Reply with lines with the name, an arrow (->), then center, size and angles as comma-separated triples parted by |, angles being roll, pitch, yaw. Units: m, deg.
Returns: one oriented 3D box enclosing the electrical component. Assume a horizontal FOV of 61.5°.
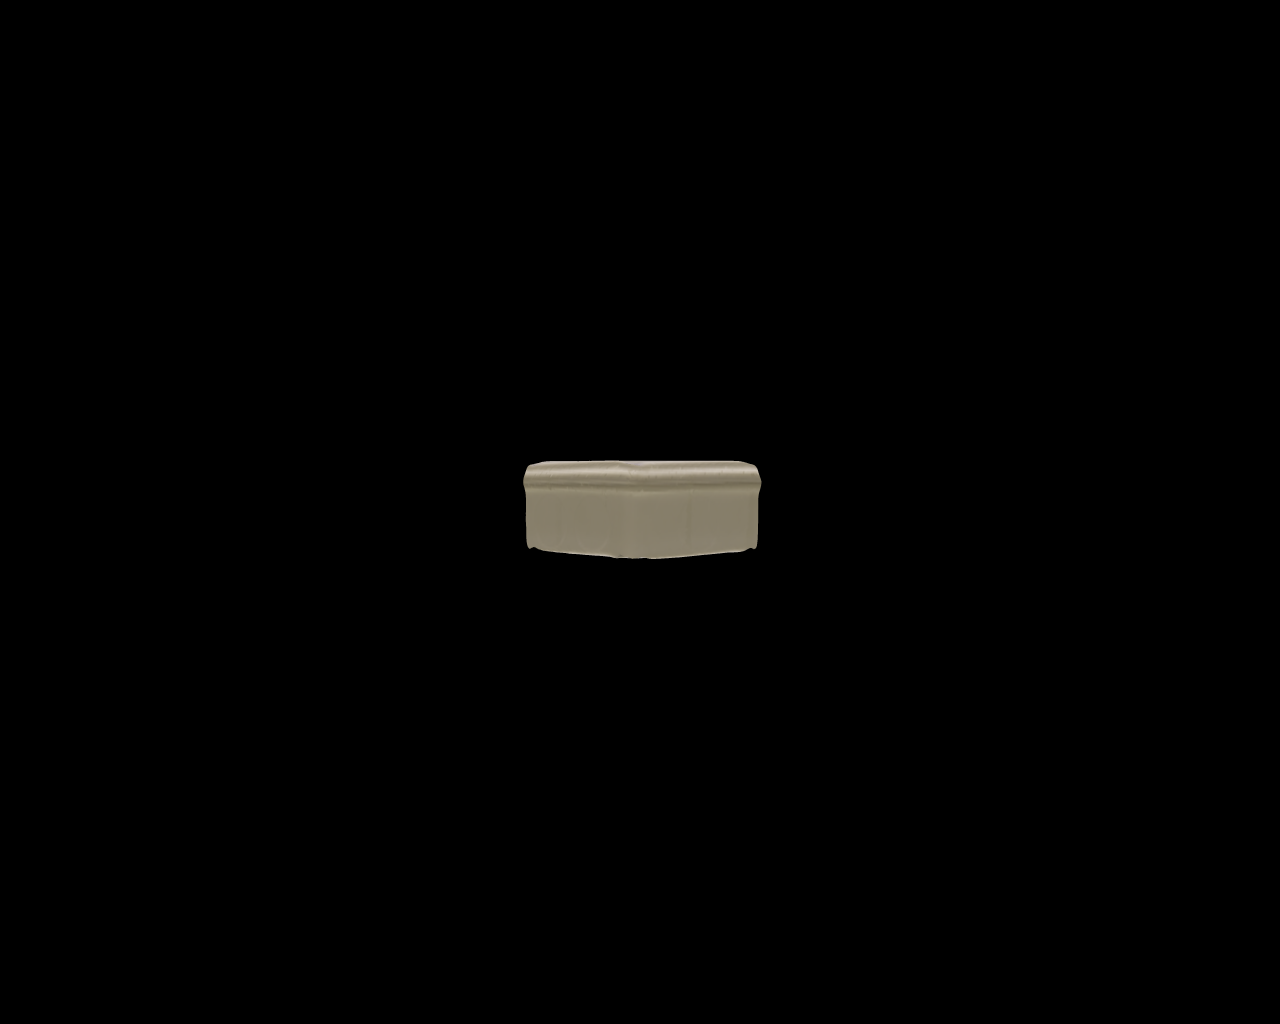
electrical component -> 0.001, -0.003, 0.650 | 0.109, 0.056, 0.108 | -2, 3, -40
